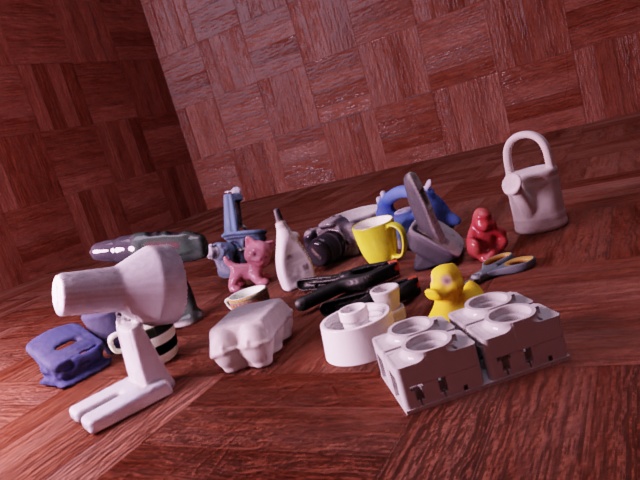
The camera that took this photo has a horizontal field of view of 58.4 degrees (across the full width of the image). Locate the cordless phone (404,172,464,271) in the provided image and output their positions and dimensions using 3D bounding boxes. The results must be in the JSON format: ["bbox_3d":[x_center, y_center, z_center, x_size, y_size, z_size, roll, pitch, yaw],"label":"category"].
[{"bbox_3d":[0.208,-0.048,1.089,0.094,0.185,0.148,-12,11,19],"label":"cordless phone"}]

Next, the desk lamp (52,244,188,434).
[{"bbox_3d":[-0.279,0.128,0.824,0.204,0.214,0.117,-24,14,-38],"label":"desk lamp"}]

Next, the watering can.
[{"bbox_3d":[0.411,-0.115,1.113,0.100,0.194,0.173,-11,12,23],"label":"watering can"}]

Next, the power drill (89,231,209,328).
[{"bbox_3d":[-0.327,0.079,1.165,0.229,0.208,0.075,-16,11,-1],"label":"power drill"}]

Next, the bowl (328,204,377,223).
[{"bbox_3d":[0.101,-0.036,1.493,0.167,0.075,0.167,-15,11,3],"label":"bowl"}]

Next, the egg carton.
[{"bbox_3d":[-0.103,0.143,0.880,0.107,0.069,0.150,-13,11,16],"label":"egg carton"}]

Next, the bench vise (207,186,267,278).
[{"bbox_3d":[-0.217,-0.023,1.497,0.121,0.220,0.208,-12,11,18],"label":"bench vise"}]

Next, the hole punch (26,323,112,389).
[{"bbox_3d":[-0.447,0.202,1.023,0.100,0.091,0.109,-7,14,40],"label":"hole punch"}]

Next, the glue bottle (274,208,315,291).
[{"bbox_3d":[-0.066,0.016,1.200,0.078,0.173,0.037,-22,12,-27],"label":"glue bottle"}]

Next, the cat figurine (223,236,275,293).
[{"bbox_3d":[-0.161,0.048,1.327,0.127,0.118,0.067,-15,11,7],"label":"cat figurine"}]

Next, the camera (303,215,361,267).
[{"bbox_3d":[0.012,0.005,1.340,0.142,0.101,0.137,-8,13,35],"label":"camera"}]

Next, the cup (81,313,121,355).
[{"bbox_3d":[-0.395,0.167,1.116,0.091,0.095,0.118,-11,12,26],"label":"cup"}]

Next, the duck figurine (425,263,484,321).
[{"bbox_3d":[0.181,0.072,0.779,0.105,0.086,0.077,-24,13,-37],"label":"duck figurine"}]

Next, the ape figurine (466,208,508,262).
[{"bbox_3d":[0.296,-0.013,1.033,0.078,0.092,0.076,-15,11,3],"label":"ape figurine"}]

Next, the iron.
[{"bbox_3d":[0.190,-0.062,1.313,0.119,0.141,0.257,-23,12,-31],"label":"iron"}]
